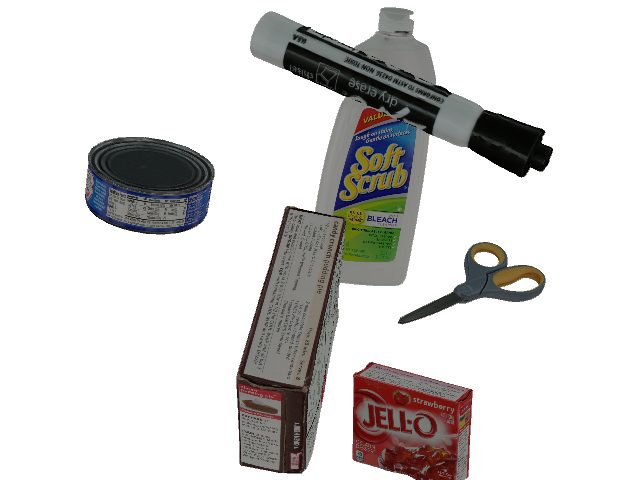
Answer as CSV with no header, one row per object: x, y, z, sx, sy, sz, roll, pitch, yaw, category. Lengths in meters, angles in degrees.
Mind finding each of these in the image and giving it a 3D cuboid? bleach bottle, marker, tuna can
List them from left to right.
-0.117,-0.038,0.729,0.086,0.034,0.086,10,27,-5,tuna can
0.046,-0.085,0.973,0.102,0.251,0.068,5,22,-1,bleach bottle
0.029,-0.054,0.398,0.121,0.020,0.020,26,8,16,marker

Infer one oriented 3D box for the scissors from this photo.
0.143,0.041,1.098,0.201,0.016,0.096,-6,40,-29,scissors

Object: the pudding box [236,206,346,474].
-0.014,0.053,0.564,0.039,0.113,0.090,8,-39,5,pudding box

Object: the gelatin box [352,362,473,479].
0.067,0.137,0.792,0.089,0.073,0.030,12,22,30,gelatin box
